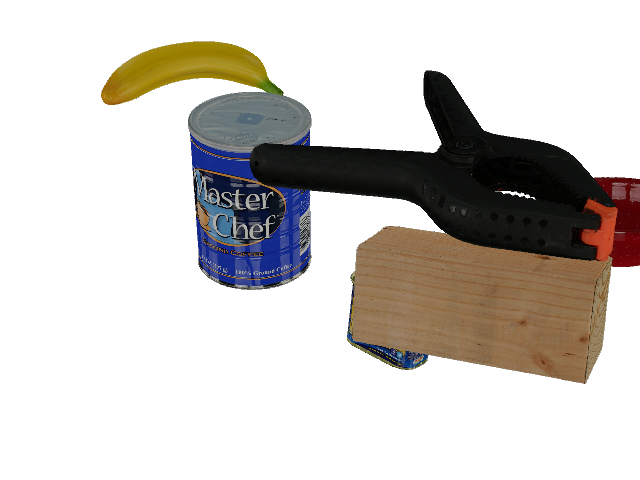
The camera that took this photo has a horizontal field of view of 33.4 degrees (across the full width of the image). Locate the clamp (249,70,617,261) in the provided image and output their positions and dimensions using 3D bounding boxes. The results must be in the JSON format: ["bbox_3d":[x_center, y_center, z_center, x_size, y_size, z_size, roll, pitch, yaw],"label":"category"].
[{"bbox_3d":[0.071,-0.038,0.614,0.164,0.036,0.210,-24,38,-27],"label":"clamp"}]

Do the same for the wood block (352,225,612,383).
[{"bbox_3d":[0.140,0.051,0.937,0.206,0.090,0.090,8,17,22],"label":"wood block"}]

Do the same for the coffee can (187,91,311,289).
[{"bbox_3d":[-0.059,-0.044,0.921,0.103,0.140,0.103,0,32,0],"label":"coffee can"}]

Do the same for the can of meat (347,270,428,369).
[{"bbox_3d":[0.079,0.087,1.195,0.102,0.084,0.057,26,33,34],"label":"can of meat"}]

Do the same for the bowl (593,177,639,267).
[{"bbox_3d":[0.309,-0.015,1.111,0.162,0.055,0.162,-3,23,1],"label":"bowl"}]

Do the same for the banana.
[{"bbox_3d":[-0.133,-0.171,1.078,0.197,0.070,0.037,-8,-39,-29],"label":"banana"}]
